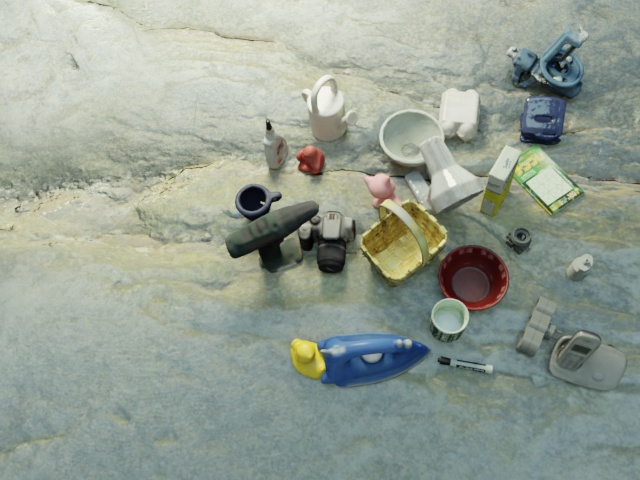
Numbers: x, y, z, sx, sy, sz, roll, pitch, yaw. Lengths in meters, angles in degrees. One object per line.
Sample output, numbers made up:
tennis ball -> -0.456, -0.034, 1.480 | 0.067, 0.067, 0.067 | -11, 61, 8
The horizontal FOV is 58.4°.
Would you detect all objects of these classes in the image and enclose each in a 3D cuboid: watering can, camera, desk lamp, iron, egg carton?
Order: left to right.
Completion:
camera -> 0.013, 0.005, 1.395 | 0.143, 0.101, 0.137 | 2, 67, 7
watering can -> 0.023, -0.351, 1.499 | 0.172, 0.194, 0.101 | 15, 69, 12
iron -> 0.120, 0.244, 1.257 | 0.258, 0.141, 0.118 | -9, 66, 2
desk lamp -> 0.288, -0.139, 1.369 | 0.118, 0.214, 0.203 | -25, 66, -5
egg carton -> 0.371, -0.335, 1.525 | 0.107, 0.069, 0.150 | 7, 67, 9

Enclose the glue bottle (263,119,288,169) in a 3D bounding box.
glue bottle -> -0.122, -0.257, 1.484 | 0.037, 0.173, 0.078 | 18, 69, 14

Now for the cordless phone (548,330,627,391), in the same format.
cordless phone -> 0.568, 0.243, 1.188 | 0.147, 0.185, 0.094 | 13, 68, 12

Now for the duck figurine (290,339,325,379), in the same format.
duck figurine -> -0.026, 0.264, 1.294 | 0.104, 0.086, 0.077 | 41, 76, 20

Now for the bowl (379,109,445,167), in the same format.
bowl -> 0.238, -0.254, 1.500 | 0.167, 0.075, 0.167 | -2, 66, 5

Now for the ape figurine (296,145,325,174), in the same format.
ape figurine -> -0.025, -0.217, 1.501 | 0.076, 0.092, 0.077 | -28, 66, -6

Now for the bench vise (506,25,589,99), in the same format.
bench vise -> 0.589, -0.462, 1.476 | 0.207, 0.220, 0.121 | 8, 67, 9

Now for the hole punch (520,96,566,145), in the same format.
hole punch -> 0.577, -0.308, 1.481 | 0.108, 0.091, 0.101 | 6, 67, 9

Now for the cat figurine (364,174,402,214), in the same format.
cat figurine -> 0.168, -0.112, 1.422 | 0.067, 0.118, 0.127 | -37, 68, -10

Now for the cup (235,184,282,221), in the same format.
cup -> -0.149, -0.087, 1.455 | 0.117, 0.095, 0.091 | -15, 66, -1

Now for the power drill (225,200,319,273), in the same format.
power drill -> -0.101, -0.004, 1.352 | 0.229, 0.208, 0.075 | -22, 66, -4
